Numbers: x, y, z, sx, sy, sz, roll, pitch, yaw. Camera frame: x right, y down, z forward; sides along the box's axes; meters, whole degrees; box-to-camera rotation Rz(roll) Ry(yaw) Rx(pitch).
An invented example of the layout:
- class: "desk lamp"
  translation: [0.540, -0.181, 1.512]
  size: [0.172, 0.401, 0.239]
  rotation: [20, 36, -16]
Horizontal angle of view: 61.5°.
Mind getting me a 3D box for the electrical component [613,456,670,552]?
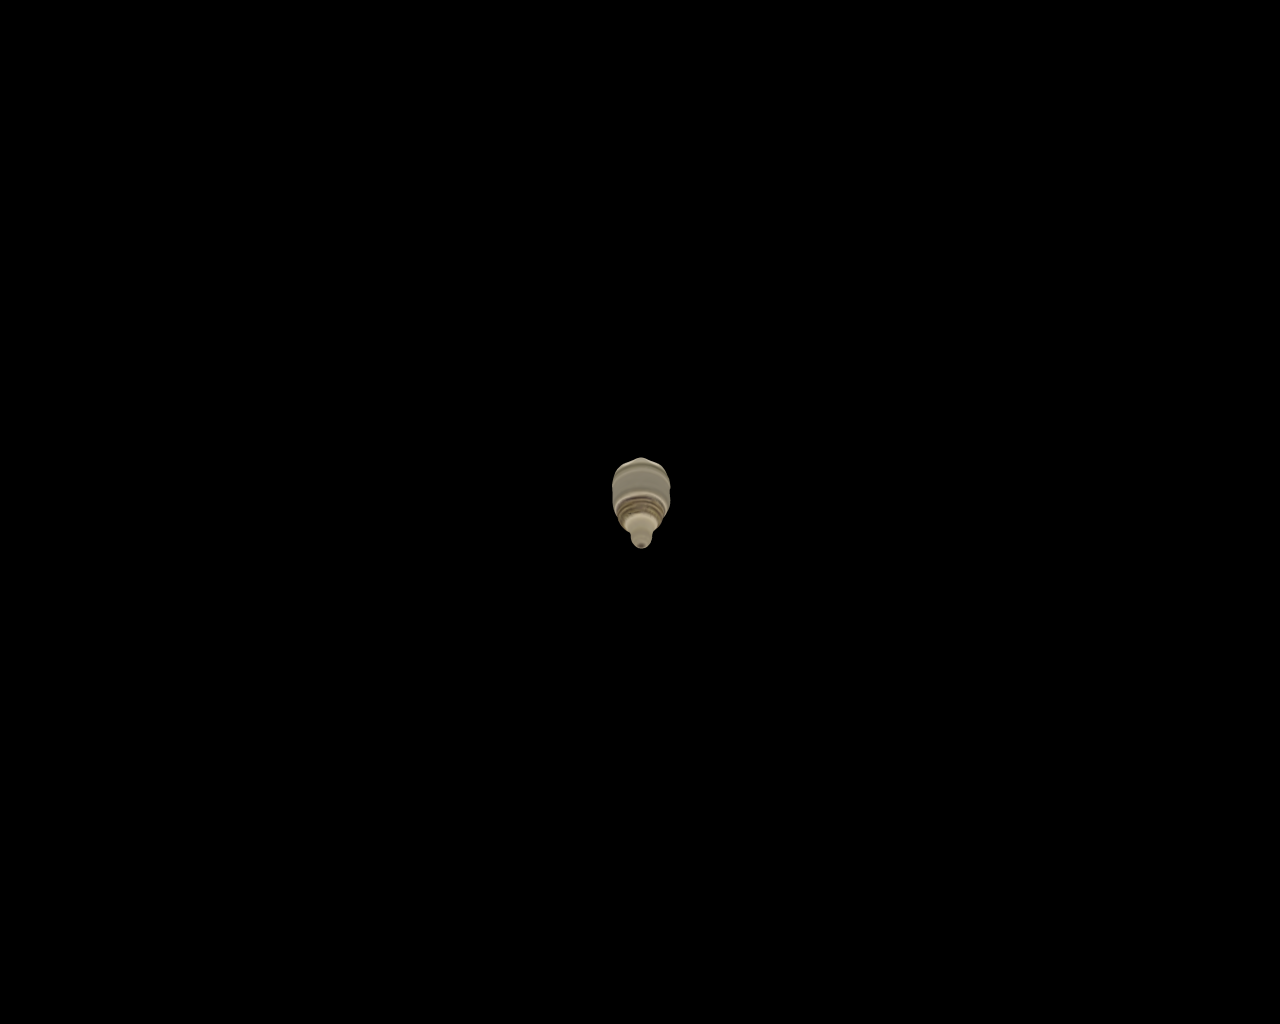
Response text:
- class: "electrical component"
  translation: [0.001, -0.003, 0.650]
  size: [0.035, 0.061, 0.035]
  rotation: [0, -42, 0]
